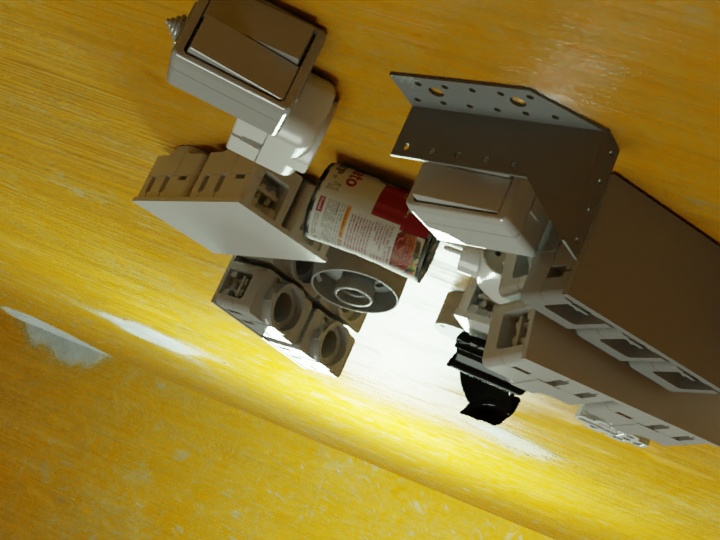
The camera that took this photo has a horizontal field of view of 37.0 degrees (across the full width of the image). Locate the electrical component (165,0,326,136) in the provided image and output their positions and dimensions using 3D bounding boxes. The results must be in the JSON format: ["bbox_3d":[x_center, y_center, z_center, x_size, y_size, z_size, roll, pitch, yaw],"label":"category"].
[{"bbox_3d":[-0.078,-0.139,0.679,0.096,0.061,0.061,26,165,-8],"label":"electrical component"}]

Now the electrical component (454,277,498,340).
[{"bbox_3d":[0.171,0.047,0.934,0.150,0.061,0.089,16,163,27],"label":"electrical component"}]

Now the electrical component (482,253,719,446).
[{"bbox_3d":[0.187,0.053,0.800,0.186,0.105,0.060,25,158,-23],"label":"electrical component"}]

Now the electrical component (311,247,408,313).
[{"bbox_3d":[0.000,0.000,1.077,0.099,0.064,0.099,12,153,6],"label":"electrical component"}]

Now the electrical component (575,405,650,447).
[{"bbox_3d":[0.270,0.142,1.117,0.078,0.057,0.058,24,165,-2],"label":"electrical component"}]

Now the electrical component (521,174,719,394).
[{"bbox_3d":[0.192,0.013,0.733,0.150,0.089,0.062,30,164,-21],"label":"electrical component"}]

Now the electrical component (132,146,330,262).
[{"bbox_3d":[-0.112,-0.063,0.992,0.105,0.060,0.186,35,161,-36],"label":"electrical component"}]

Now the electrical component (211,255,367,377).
[{"bbox_3d":[-0.063,0.031,1.151,0.060,0.105,0.186,13,162,36],"label":"electrical component"}]

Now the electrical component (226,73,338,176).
[{"bbox_3d":[-0.054,-0.107,0.766,0.059,0.053,0.095,26,165,-8],"label":"electrical component"}]

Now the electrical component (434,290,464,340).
[{"bbox_3d":[0.133,0.072,1.054,0.138,0.073,0.052,13,161,36],"label":"electrical component"}]

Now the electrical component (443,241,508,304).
[{"bbox_3d":[0.105,-0.009,0.877,0.079,0.044,0.077,21,165,14],"label":"electrical component"}]

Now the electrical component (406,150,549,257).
[{"bbox_3d":[0.078,-0.055,0.728,0.096,0.061,0.061,12,161,37],"label":"electrical component"}]
